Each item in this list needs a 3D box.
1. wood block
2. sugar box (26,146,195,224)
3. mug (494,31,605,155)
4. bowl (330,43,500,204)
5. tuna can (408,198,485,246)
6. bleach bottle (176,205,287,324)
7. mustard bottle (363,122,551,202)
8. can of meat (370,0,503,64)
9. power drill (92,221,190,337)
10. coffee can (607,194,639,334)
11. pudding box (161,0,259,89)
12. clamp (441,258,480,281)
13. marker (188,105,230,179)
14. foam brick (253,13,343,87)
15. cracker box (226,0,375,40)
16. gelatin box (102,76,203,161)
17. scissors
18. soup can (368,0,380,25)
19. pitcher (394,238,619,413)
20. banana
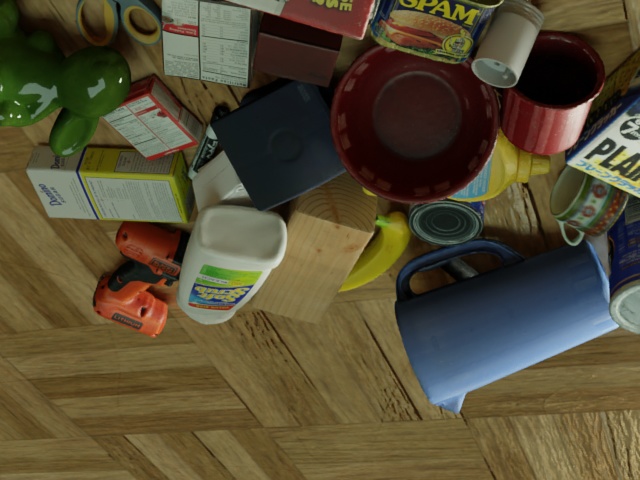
[{"bbox_3d":[-0.009,0.002,1.231,0.090,0.090,0.206,16,144,-9],"label":"wood block"},{"bbox_3d":[-0.239,-0.064,1.233,0.176,0.048,0.093,5,145,11],"label":"sugar box"},{"bbox_3d":[0.203,-0.140,1.004,0.117,0.093,0.081,33,155,20],"label":"mug"},{"bbox_3d":[0.093,-0.118,1.037,0.162,0.055,0.162,2,101,8],"label":"bowl"},{"bbox_3d":[0.142,-0.030,1.201,0.086,0.033,0.086,6,144,4],"label":"tuna can"},{"bbox_3d":[-0.110,0.043,1.232,0.102,0.068,0.251,8,154,-9],"label":"bleach bottle"},{"bbox_3d":[0.141,-0.085,1.105,0.191,0.058,0.096,5,129,7],"label":"mustard bottle"},{"bbox_3d":[0.102,-0.210,0.950,0.102,0.057,0.084,15,146,-7],"label":"can of meat"},{"bbox_3d":[-0.200,0.056,1.379,0.184,0.057,0.188,27,138,-17],"label":"power drill"},{"bbox_3d":[0.355,0.016,1.125,0.103,0.140,0.103,6,144,4],"label":"coffee can"},{"bbox_3d":[-0.105,-0.201,1.023,0.090,0.039,0.113,9,146,0],"label":"pudding box"},{"bbox_3d":[0.199,0.063,1.313,0.171,0.039,0.120,5,143,-2],"label":"clamp"},{"bbox_3d":[-0.121,-0.106,1.170,0.020,0.020,0.121,18,143,-11],"label":"marker"},{"bbox_3d":[-0.020,-0.187,1.010,0.078,0.051,0.053,13,145,-5],"label":"foam brick"},{"bbox_3d":[-0.046,-0.269,0.839,0.213,0.072,0.164,14,114,-7],"label":"cracker box"},{"bbox_3d":[-0.181,-0.130,1.143,0.073,0.030,0.089,-15,137,31],"label":"gelatin box"},{"bbox_3d":[-0.182,-0.249,0.994,0.096,0.016,0.202,15,144,-10],"label":"scissors"},{"bbox_3d":[0.003,-0.232,0.931,0.102,0.068,0.069,13,144,-5],"label":"soup can"},{"bbox_3d":[0.212,0.081,1.234,0.243,0.145,0.149,-23,135,11],"label":"pitcher"},{"bbox_3d":[0.063,0.012,1.268,0.069,0.037,0.198,4,151,-16],"label":"banana"}]
